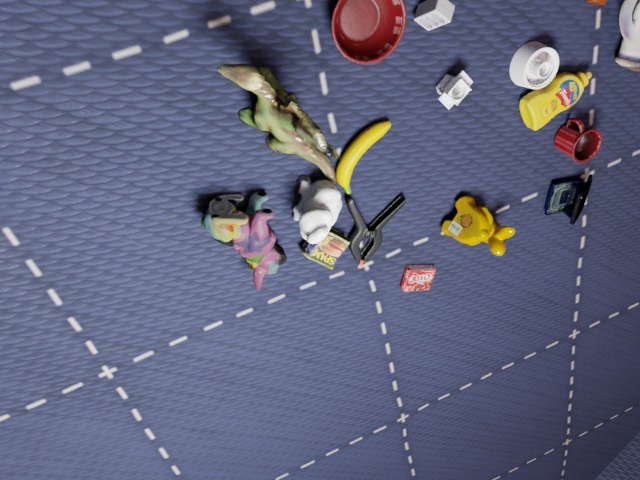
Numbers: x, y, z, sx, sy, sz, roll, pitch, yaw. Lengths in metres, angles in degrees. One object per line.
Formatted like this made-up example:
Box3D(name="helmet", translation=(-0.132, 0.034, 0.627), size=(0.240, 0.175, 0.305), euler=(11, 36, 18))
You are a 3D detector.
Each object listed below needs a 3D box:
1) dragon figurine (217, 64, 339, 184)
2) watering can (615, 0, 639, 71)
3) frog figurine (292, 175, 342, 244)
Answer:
Box3D(name="dragon figurine", translation=(-0.044, -0.208, 1.012), size=(0.122, 0.247, 0.405), euler=(-47, 123, 5))
Box3D(name="watering can", translation=(0.869, -0.530, 1.280), size=(0.348, 0.106, 0.220), euler=(-4, 121, -21))
Box3D(name="frog figurine", translation=(0.004, -0.059, 1.165), size=(0.122, 0.162, 0.136), euler=(19, 111, -33))
